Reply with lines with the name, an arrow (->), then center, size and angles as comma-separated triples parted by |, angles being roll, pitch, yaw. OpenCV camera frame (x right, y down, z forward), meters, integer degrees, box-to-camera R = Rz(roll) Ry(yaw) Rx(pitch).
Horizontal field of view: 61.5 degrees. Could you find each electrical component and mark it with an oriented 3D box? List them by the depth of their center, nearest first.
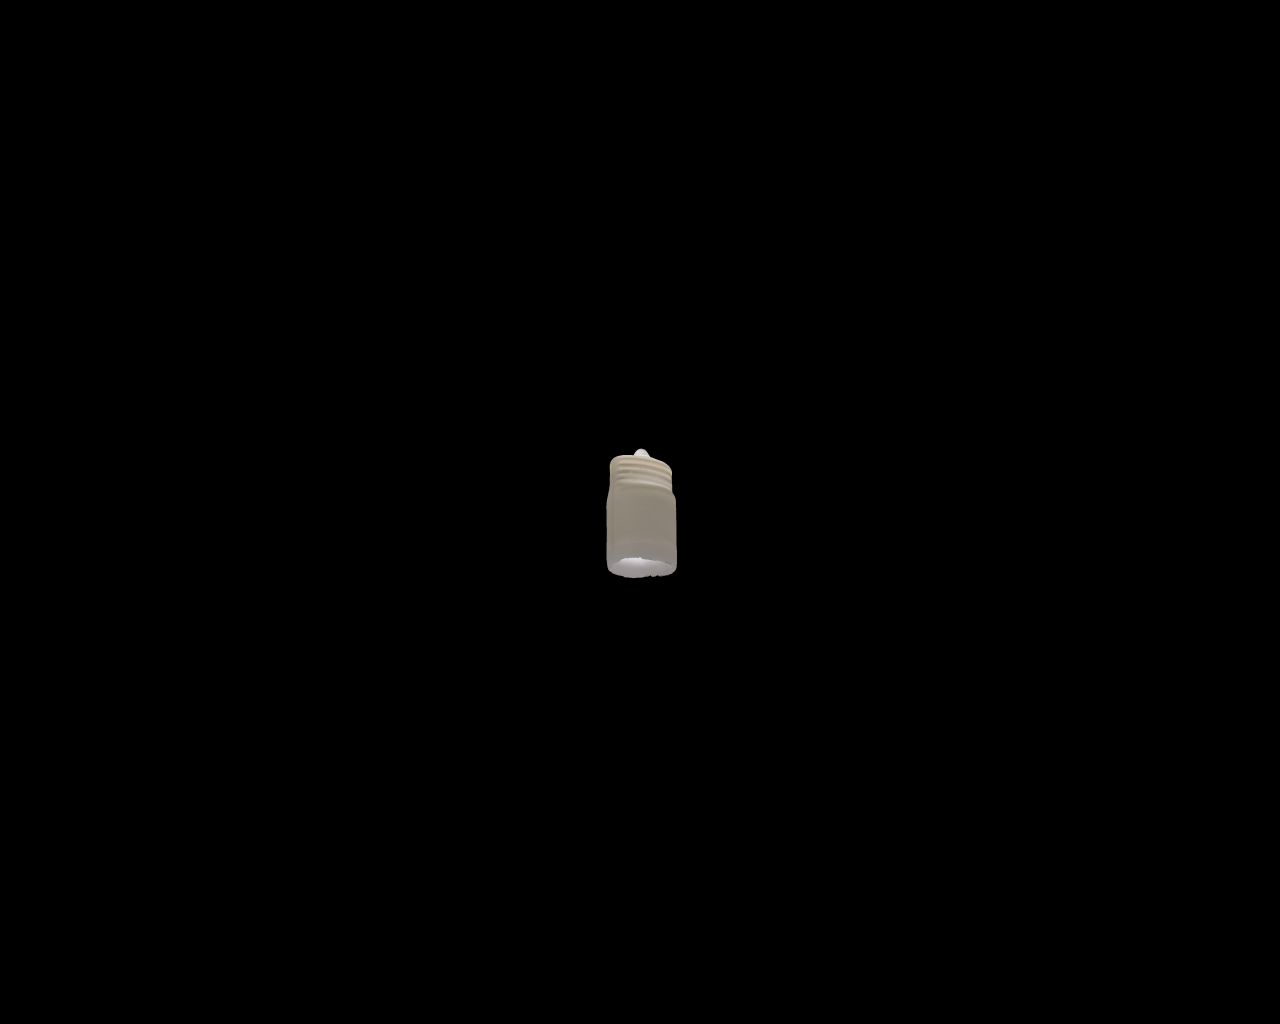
electrical component -> 0.001, -0.003, 0.650 | 0.043, 0.081, 0.043 | 0, -20, 0
